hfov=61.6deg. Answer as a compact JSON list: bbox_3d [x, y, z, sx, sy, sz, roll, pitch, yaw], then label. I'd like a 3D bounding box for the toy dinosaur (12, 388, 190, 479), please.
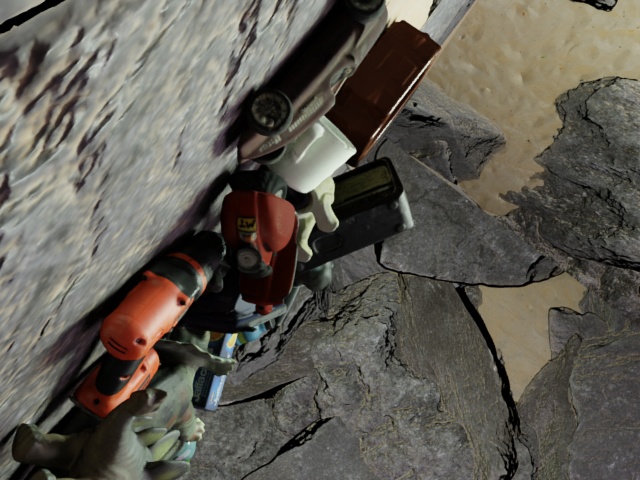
[{"bbox_3d":[-0.244,0.302,0.560,0.198,0.105,0.471,11,124,-41],"label":"toy dinosaur"}]

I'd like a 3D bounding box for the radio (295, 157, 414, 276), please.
[{"bbox_3d":[0.027,-0.038,0.860,0.230,0.073,0.131,-23,-146,6],"label":"radio"}]

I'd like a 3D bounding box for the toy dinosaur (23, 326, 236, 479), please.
[{"bbox_3d":[-0.250,0.231,0.672,0.405,0.131,0.192,-41,154,-47],"label":"toy dinosaur"}]

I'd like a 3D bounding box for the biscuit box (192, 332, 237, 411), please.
[{"bbox_3d":[-0.174,0.168,0.865,0.059,0.063,0.202,71,30,-68],"label":"biscuit box"}]

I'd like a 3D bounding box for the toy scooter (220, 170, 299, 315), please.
[{"bbox_3d":[-0.063,0.010,0.587,0.183,0.075,0.135,70,26,-75],"label":"toy scooter"}]

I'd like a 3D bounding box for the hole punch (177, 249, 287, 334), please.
[{"bbox_3d":[-0.116,0.063,0.687,0.116,0.142,0.092,-22,113,-55],"label":"hole punch"}]

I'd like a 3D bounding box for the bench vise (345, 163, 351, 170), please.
[{"bbox_3d":[0.022,-0.088,1.271,0.240,0.129,0.223,-32,178,42],"label":"bench vise"}]

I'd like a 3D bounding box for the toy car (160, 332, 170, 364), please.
[{"bbox_3d":[-0.258,0.208,0.915,0.073,0.056,0.201,-59,179,-27],"label":"toy car"}]

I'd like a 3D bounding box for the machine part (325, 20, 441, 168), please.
[{"bbox_3d":[0.088,-0.228,0.849,0.201,0.087,0.201,-53,178,-13],"label":"machine part"}]

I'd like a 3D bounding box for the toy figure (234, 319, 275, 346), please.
[{"bbox_3d":[-0.178,0.167,1.018,0.180,0.082,0.089,-16,169,5],"label":"toy figure"}]

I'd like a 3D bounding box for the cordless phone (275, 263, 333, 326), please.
[{"bbox_3d":[-0.055,0.099,1.108,0.184,0.089,0.147,-67,-161,2],"label":"cordless phone"}]

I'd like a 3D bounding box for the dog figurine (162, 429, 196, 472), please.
[{"bbox_3d":[-0.279,0.326,0.876,0.108,0.192,0.219,-56,166,-29],"label":"dog figurine"}]

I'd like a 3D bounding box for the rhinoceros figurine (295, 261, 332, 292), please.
[{"bbox_3d":[-0.002,-0.003,0.969,0.073,0.112,0.190,23,77,-67],"label":"rhinoceros figurine"}]

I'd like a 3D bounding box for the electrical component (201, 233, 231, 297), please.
[{"bbox_3d":[-0.130,0.035,0.635,0.063,0.021,0.094,-48,-149,25],"label":"electrical component"}]

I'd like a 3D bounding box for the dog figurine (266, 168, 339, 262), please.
[{"bbox_3d":[-0.022,-0.091,0.751,0.172,0.121,0.190,-49,-164,45],"label":"dog figurine"}]

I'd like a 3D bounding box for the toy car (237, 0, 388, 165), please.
[{"bbox_3d":[-0.004,-0.144,0.483,0.202,0.053,0.089,-54,-177,-15],"label":"toy car"}]
